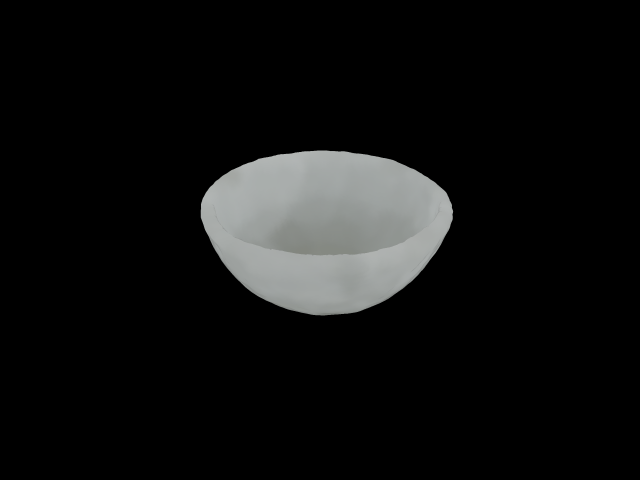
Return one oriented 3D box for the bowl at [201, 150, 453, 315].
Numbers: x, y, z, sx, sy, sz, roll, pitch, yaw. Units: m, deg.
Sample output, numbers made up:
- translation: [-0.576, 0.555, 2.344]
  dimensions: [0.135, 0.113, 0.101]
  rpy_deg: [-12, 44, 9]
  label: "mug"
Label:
- translation: [0.004, 0.001, 0.400]
  dimensions: [0.167, 0.075, 0.167]
  rpy_deg: [0, 31, 0]
  label: "bowl"
